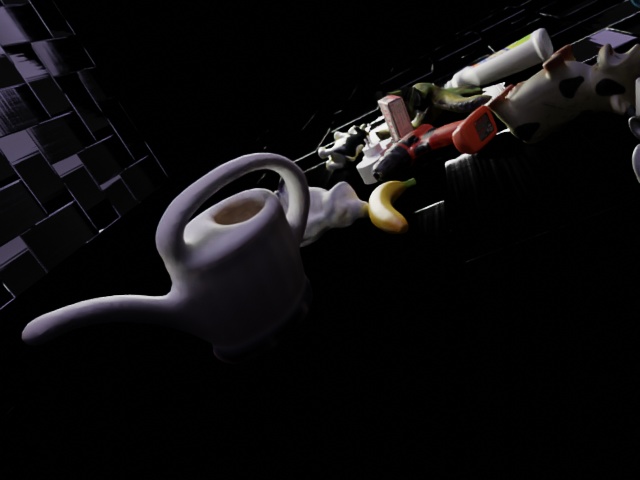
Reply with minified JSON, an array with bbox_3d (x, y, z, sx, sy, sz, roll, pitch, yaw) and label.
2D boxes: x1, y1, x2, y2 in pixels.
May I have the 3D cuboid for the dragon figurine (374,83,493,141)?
[{"bbox_3d":[0.267,-0.318,1.160,0.246,0.120,0.411,-31,25,-31],"label":"dragon figurine"}]

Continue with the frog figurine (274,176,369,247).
[{"bbox_3d":[0.003,-0.043,0.854,0.159,0.121,0.139,10,15,4],"label":"frog figurine"}]

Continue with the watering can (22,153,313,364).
[{"bbox_3d":[-0.120,0.049,0.571,0.104,0.220,0.353,12,43,40],"label":"watering can"}]
